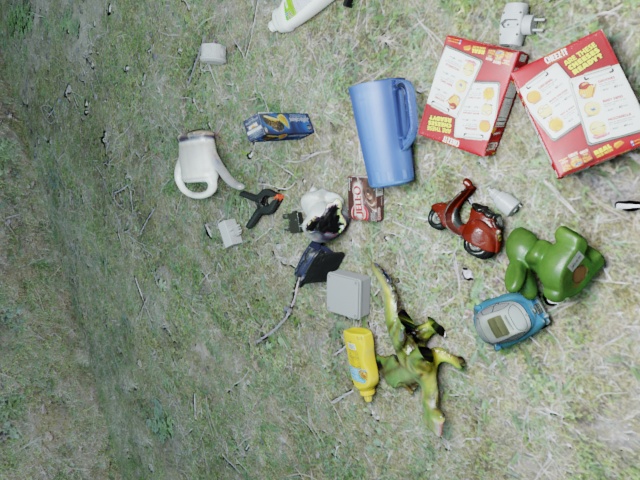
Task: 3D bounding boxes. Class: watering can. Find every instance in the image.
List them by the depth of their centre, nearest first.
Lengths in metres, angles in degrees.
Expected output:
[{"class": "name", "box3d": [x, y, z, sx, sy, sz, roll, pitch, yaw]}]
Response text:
[{"class": "watering can", "box3d": [-0.362, -0.246, 1.646, 0.347, 0.104, 0.223, 0, 97, 41]}]

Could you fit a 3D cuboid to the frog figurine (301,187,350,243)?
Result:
[{"class": "frog figurine", "box3d": [0.004, -0.069, 1.375, 0.137, 0.122, 0.161, -58, 24, 7]}]

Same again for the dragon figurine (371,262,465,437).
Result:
[{"class": "dragon figurine", "box3d": [0.198, 0.275, 1.265, 0.417, 0.123, 0.237, 58, 137, 28]}]
